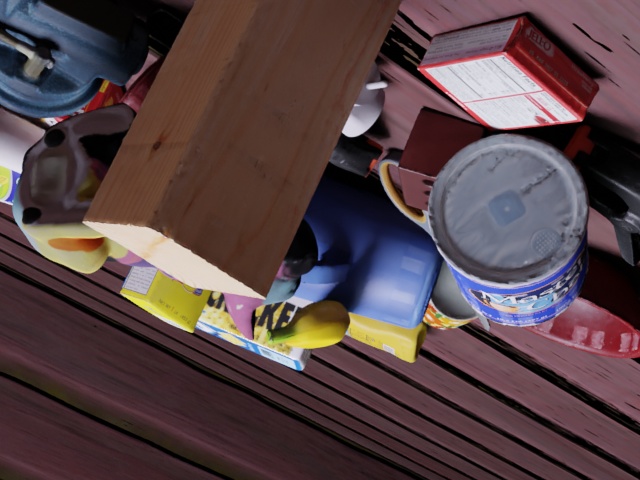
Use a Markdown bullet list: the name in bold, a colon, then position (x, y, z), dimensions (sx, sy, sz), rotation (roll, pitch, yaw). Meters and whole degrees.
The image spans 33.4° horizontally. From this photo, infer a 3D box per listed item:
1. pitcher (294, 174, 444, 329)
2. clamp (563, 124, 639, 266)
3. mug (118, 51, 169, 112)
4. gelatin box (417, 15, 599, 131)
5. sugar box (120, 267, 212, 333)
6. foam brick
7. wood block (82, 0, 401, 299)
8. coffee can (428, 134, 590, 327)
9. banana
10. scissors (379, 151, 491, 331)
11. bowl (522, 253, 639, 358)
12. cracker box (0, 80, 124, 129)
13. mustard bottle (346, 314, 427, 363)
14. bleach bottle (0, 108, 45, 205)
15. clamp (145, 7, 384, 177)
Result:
- **pitcher**: position (-0.007, 0.001, 1.009), dimensions (0.243, 0.149, 0.145), rotation (19, 154, 8)
- **clamp**: position (0.222, -0.021, 0.761), dimensions (0.171, 0.039, 0.120), rotation (39, 162, -21)
- **mug**: position (-0.115, -0.089, 0.874), dimensions (0.081, 0.093, 0.117), rotation (43, 127, 3)
- **gelatin box**: position (0.116, -0.102, 0.663), dimensions (0.073, 0.030, 0.089), rotation (34, 164, -27)
- **sugar box**: position (-0.132, -0.002, 1.112), dimensions (0.048, 0.176, 0.093), rotation (17, 165, 31)
- **foam brick**: position (0.095, -0.055, 0.814), dimensions (0.053, 0.051, 0.078), rotation (19, 165, 16)
- **wood block**: position (-0.045, -0.079, 0.646), dimensions (0.090, 0.206, 0.091), rotation (34, 163, -33)
- **coffee can**: position (0.136, -0.002, 0.748), dimensions (0.103, 0.103, 0.140), rotation (19, 170, 18)
- **banana**: position (-0.006, 0.077, 0.964), dimensions (0.069, 0.037, 0.198), rotation (-6, 172, 2)
- **scissors**: position (0.124, 0.002, 0.916), dimensions (0.096, 0.016, 0.201), rotation (-14, 120, 51)
- **bowl**: position (0.226, 0.049, 0.966), dimensions (0.162, 0.055, 0.162), rotation (23, 165, 6)
- **cracker box**: position (-0.299, -0.149, 1.067), dimensions (0.214, 0.072, 0.164), rotation (22, 167, 3)
- **mustard bottle**: position (0.046, 0.102, 1.430), dimensions (0.192, 0.058, 0.096), rotation (20, 165, 13)
- **bleach bottle**: position (-0.258, -0.061, 1.040), dimensions (0.250, 0.068, 0.103), rotation (23, 147, -35)
- **clamp**: position (-0.035, -0.107, 0.821), dimensions (0.209, 0.036, 0.165), rotation (24, -164, -44)
